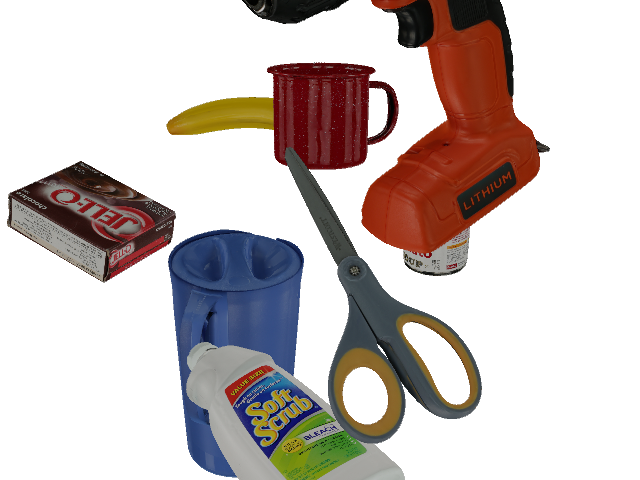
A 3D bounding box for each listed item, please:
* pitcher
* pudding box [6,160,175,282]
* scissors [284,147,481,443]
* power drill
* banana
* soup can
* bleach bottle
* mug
[{"bbox_3d":[-0.090,0.124,1.091,0.149,0.243,0.145,-11,29,-24],"label":"pitcher"},{"bbox_3d":[-0.195,-0.018,0.911,0.114,0.039,0.089,26,33,21],"label":"pudding box"},{"bbox_3d":[0.010,0.037,0.638,0.096,0.202,0.016,-38,-19,-16],"label":"scissors"},{"bbox_3d":[0.047,-0.090,0.517,0.184,0.187,0.057,-33,42,-29],"label":"power drill"},{"bbox_3d":[-0.081,-0.141,1.251,0.198,0.037,0.069,8,41,18],"label":"banana"},{"bbox_3d":[0.119,-0.024,1.093,0.068,0.102,0.068,0,27,0],"label":"soup can"},{"bbox_3d":[-0.043,0.153,0.854,0.102,0.068,0.251,-23,34,-27],"label":"bleach bottle"},{"bbox_3d":[0.012,-0.109,0.926,0.117,0.081,0.093,-5,16,-18],"label":"mug"}]
